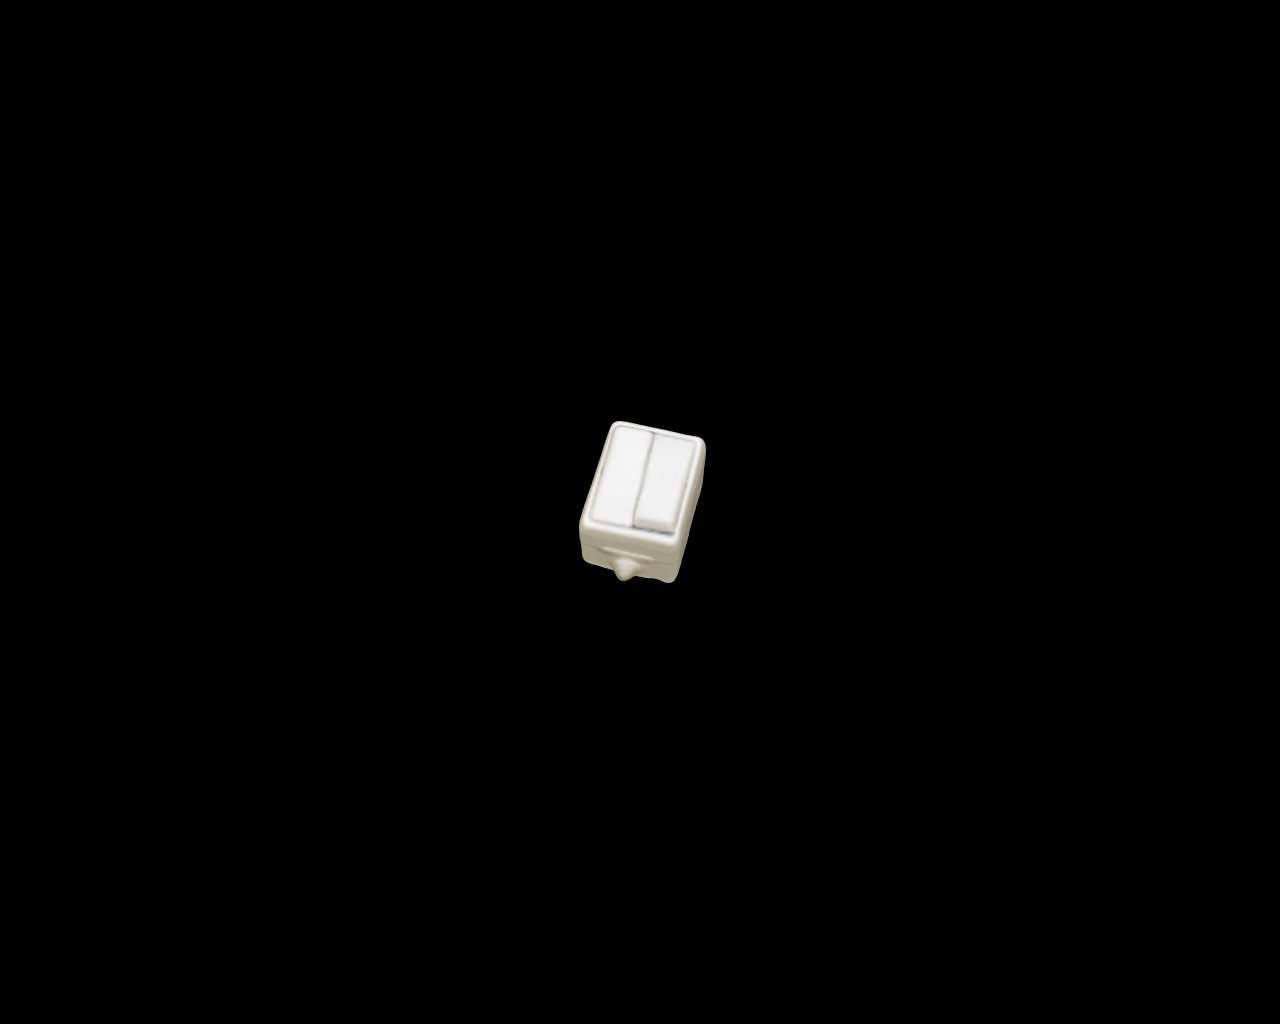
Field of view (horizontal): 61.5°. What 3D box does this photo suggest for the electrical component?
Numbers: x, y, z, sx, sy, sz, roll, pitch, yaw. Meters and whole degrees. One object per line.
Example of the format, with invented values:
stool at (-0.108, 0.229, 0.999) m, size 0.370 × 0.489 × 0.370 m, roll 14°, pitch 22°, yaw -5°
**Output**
electrical component at (0.001, -0.003, 0.650) m, size 0.062 × 0.096 × 0.061 m, roll 13°, pitch -28°, yaw 7°
